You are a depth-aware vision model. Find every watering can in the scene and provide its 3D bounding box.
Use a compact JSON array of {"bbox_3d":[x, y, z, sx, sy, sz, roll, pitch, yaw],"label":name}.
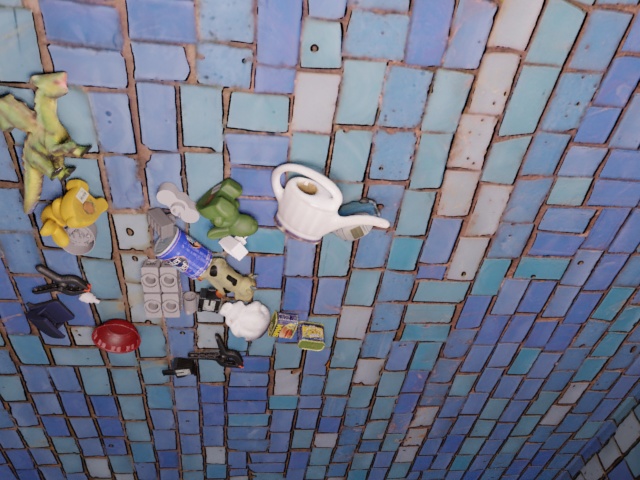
[{"bbox_3d":[0.004,-0.071,1.415,0.348,0.106,0.219,32,133,6],"label":"watering can"}]

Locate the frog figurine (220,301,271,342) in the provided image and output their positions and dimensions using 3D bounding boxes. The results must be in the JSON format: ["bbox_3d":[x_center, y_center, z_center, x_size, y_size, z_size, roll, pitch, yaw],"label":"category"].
[{"bbox_3d":[-0.249,0.257,1.725,0.138,0.123,0.157,-47,116,-9],"label":"frog figurine"}]

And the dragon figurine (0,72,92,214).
[{"bbox_3d":[-0.721,-0.249,1.270,0.405,0.125,0.241,-39,106,23],"label":"dragon figurine"}]
